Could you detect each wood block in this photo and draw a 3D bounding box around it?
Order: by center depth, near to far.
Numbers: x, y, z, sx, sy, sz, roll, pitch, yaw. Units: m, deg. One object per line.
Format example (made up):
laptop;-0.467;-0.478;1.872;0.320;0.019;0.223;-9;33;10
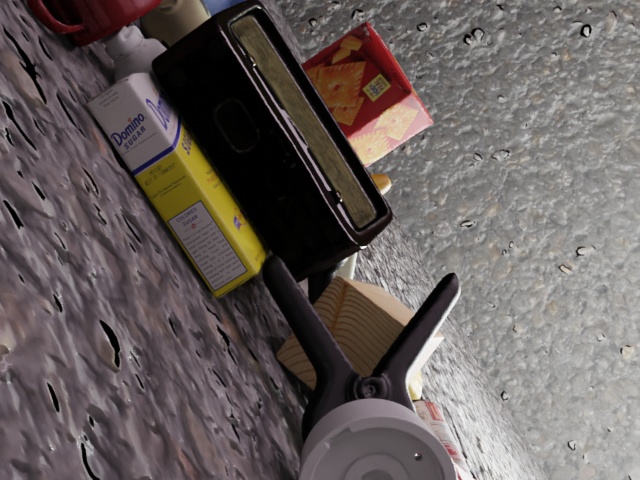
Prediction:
wood block;0.043;0.097;0.977;0.090;0.091;0.206;38;4;13

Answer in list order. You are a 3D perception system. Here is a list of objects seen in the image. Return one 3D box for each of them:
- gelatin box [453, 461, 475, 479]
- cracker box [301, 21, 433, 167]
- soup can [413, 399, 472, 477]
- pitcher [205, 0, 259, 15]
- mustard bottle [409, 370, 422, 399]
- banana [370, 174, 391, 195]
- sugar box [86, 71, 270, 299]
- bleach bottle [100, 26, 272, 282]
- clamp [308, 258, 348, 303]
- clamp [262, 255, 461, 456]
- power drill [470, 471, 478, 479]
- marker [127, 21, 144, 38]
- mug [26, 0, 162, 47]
gelatin box;0.110;0.244;0.990;0.089;0.073;0.030;46;15;-57
cracker box;0.009;-0.150;1.304;0.072;0.214;0.164;48;14;-45
soup can;0.107;0.220;1.078;0.068;0.068;0.102;50;11;-46
pitcher;-0.183;-0.330;1.165;0.242;0.149;0.145;41;34;-55
mustard bottle;0.043;0.100;1.158;0.191;0.058;0.096;53;9;-38
banana;-0.024;-0.049;1.076;0.197;0.070;0.037;8;43;-27
sugar box;-0.106;-0.047;0.830;0.176;0.048;0.093;59;8;-9
bleach bottle;-0.102;-0.082;0.932;0.250;0.068;0.102;52;11;-30
clamp;-0.007;0.001;1.043;0.120;0.039;0.172;53;-37;34
clamp;0.042;0.112;0.826;0.036;0.164;0.210;142;-55;-68
power drill;0.170;0.321;1.141;0.184;0.057;0.188;46;13;-45
marker;-0.167;-0.173;1.012;0.121;0.020;0.020;61;9;15
mug;-0.181;-0.198;0.823;0.081;0.093;0.117;61;38;-19
